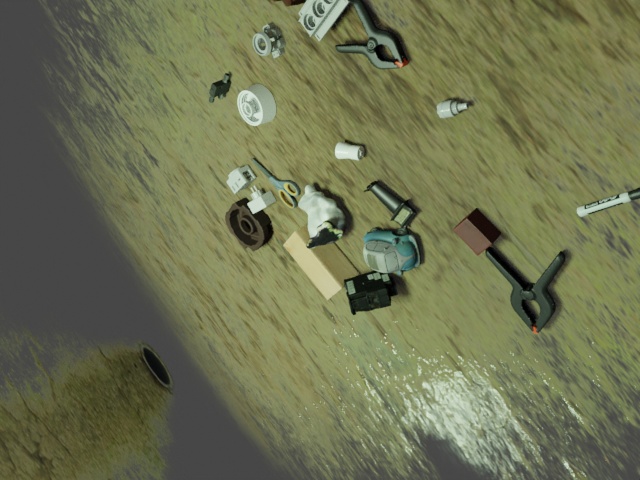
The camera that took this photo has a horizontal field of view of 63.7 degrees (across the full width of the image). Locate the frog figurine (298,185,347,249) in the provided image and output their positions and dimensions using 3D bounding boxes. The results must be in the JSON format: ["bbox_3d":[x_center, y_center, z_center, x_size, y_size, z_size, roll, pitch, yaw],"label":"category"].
[{"bbox_3d":[0.004,-0.071,1.411,0.134,0.123,0.163,105,157,-53],"label":"frog figurine"}]
